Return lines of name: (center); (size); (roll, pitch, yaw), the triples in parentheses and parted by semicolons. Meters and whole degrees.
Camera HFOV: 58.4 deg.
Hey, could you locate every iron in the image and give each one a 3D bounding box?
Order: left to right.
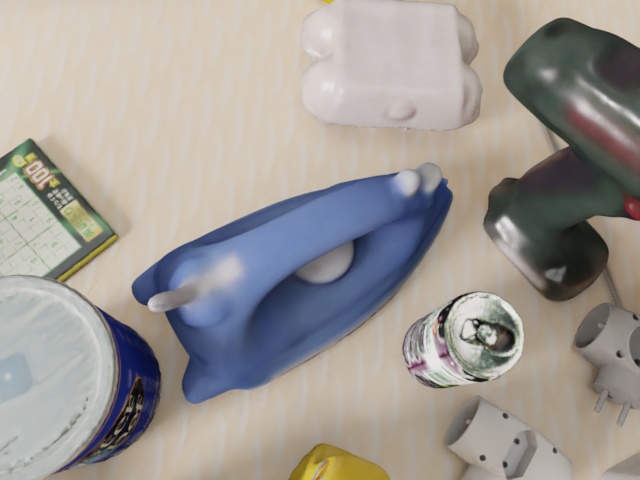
iron: (0.004, 0.001, 0.385); (0.258, 0.141, 0.118); (-29, 78, -14)

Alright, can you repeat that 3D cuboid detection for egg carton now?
egg carton: (0.058, -0.141, 0.472); (0.150, 0.069, 0.107); (0, 73, -6)

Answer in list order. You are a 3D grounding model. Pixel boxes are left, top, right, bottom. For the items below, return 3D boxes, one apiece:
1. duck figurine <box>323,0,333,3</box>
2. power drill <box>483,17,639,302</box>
duck figurine: (0.035, -0.256, 0.496); (0.104, 0.086, 0.077); (-1, 73, -7)
power drill: (0.201, -0.027, 0.381); (0.076, 0.208, 0.229); (-40, 81, -15)
